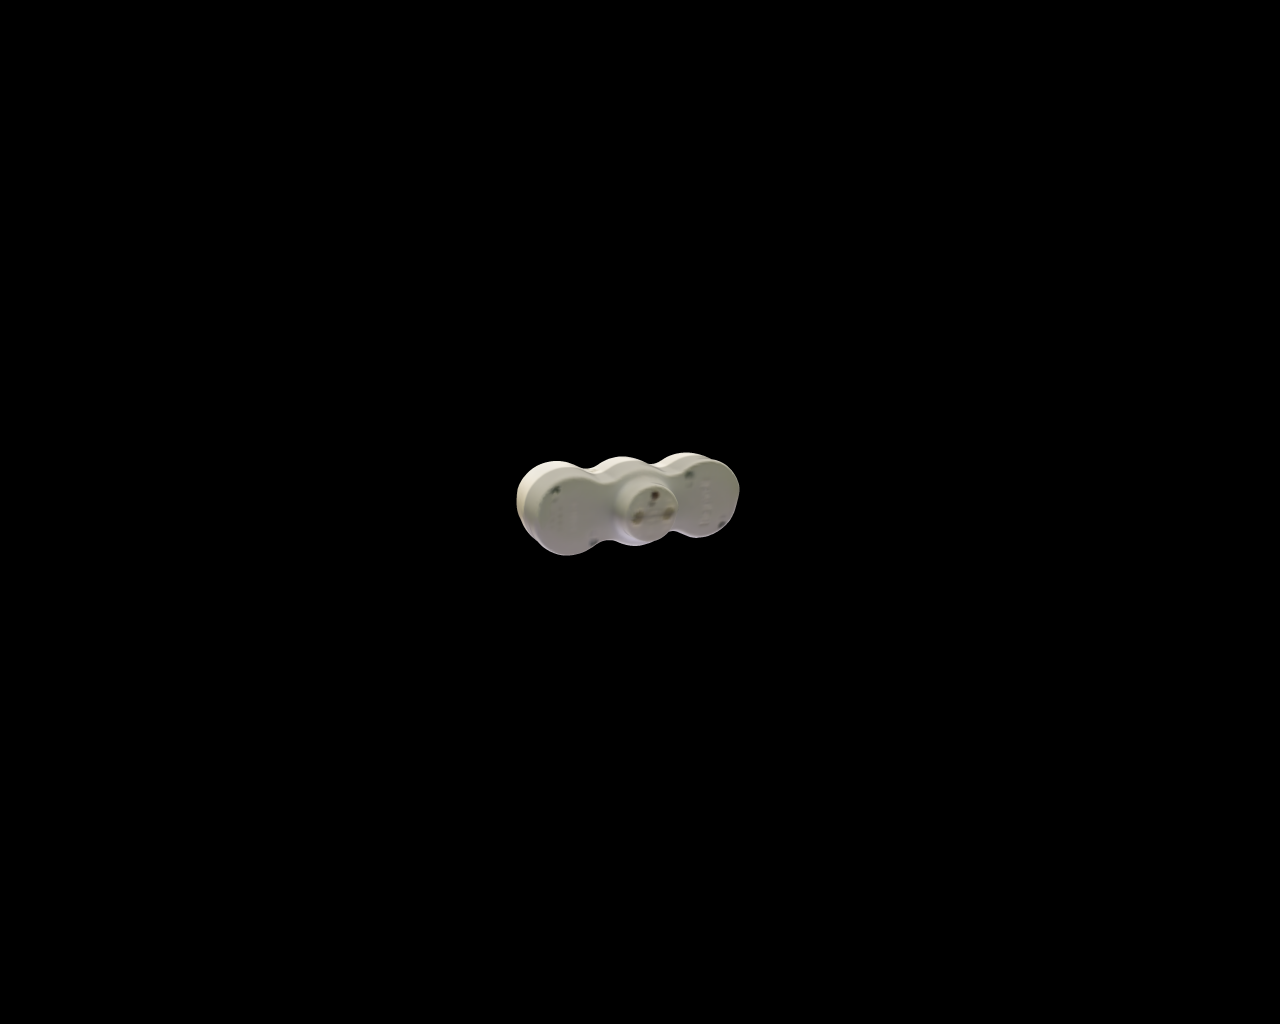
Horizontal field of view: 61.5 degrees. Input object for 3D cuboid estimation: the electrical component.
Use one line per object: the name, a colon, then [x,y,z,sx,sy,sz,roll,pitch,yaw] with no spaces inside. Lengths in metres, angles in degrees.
electrical component: [0.001,-0.003,0.650,0.138,0.052,0.074,-6,16,-22]
